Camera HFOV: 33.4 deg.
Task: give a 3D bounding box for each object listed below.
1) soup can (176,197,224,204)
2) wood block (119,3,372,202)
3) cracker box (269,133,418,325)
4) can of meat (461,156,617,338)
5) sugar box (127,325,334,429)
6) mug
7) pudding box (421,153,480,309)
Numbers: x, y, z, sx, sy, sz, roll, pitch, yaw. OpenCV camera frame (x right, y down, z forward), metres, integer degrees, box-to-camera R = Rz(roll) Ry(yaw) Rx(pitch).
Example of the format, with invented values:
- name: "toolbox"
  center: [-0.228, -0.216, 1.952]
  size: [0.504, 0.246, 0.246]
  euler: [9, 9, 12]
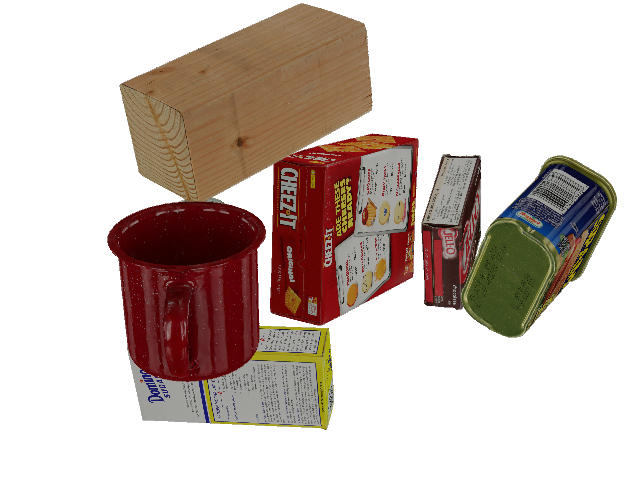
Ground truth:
- name: "soup can"
  center: [-0.148, 0.005, 1.325]
  size: [0.068, 0.102, 0.068]
  euler: [0, 25, 0]
- name: "wood block"
  center: [-0.059, -0.125, 0.938]
  size: [0.205, 0.091, 0.090]
  euler: [-31, 41, -32]
- name: "cracker box"
  center: [0.028, -0.020, 1.132]
  size: [0.072, 0.164, 0.213]
  euler: [9, 16, 29]
- name: "can of meat"
  center: [0.145, 0.007, 0.720]
  size: [0.057, 0.102, 0.083]
  euler: [34, 49, 19]
- name: "sugar box"
  center: [-0.079, 0.121, 0.963]
  size: [0.176, 0.093, 0.048]
  euler: [3, 36, 10]
- name: "mug"
  center: [-0.078, 0.037, 0.635]
  size: [0.093, 0.081, 0.117]
  euler: [-1, 26, -2]
- name: "pudding box"
  center: [0.116, -0.009, 0.933]
  size: [0.039, 0.090, 0.113]
  euler: [5, 38, 13]
